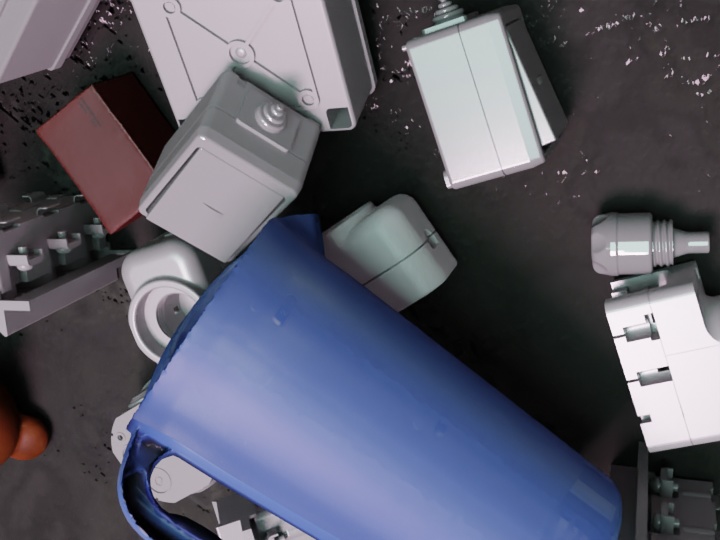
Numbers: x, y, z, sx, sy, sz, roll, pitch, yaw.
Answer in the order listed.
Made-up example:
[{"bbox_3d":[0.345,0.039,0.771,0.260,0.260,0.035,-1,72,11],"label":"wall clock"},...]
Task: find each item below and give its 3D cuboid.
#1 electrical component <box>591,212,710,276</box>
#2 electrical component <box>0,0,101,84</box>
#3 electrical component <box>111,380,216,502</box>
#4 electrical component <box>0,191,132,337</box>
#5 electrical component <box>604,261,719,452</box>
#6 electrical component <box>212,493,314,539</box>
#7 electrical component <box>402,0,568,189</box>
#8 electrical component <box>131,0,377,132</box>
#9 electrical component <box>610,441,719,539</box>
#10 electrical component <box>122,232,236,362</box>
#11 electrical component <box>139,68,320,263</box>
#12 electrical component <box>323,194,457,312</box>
[{"bbox_3d":[0.158,-0.014,0.584,0.061,0.035,0.035,-1,107,16],"label":"electrical component"},{"bbox_3d":[-0.201,-0.181,0.610,0.108,0.056,0.109,54,137,4],"label":"electrical component"},{"bbox_3d":[-0.118,0.107,0.705,0.080,0.051,0.080,6,109,17],"label":"electrical component"},{"bbox_3d":[-0.202,-0.008,0.656,0.079,0.121,0.063,1,105,18],"label":"electrical component"},{"bbox_3d":[0.176,0.046,0.588,0.056,0.050,0.089,-15,102,22],"label":"electrical component"},{"bbox_3d":[-0.048,0.203,0.703,0.063,0.079,0.121,-17,103,-8],"label":"electrical component"},{"bbox_3d":[0.068,-0.100,0.570,0.061,0.062,0.096,-15,102,22],"label":"electrical component"},{"bbox_3d":[-0.057,-0.131,0.585,0.109,0.056,0.108,-1,130,18],"label":"electrical component"},{"bbox_3d":[0.166,0.158,0.589,0.063,0.121,0.078,4,108,14],"label":"electrical component"},{"bbox_3d":[-0.105,0.024,0.669,0.054,0.059,0.095,-15,102,22],"label":"electrical component"},{"bbox_3d":[-0.068,-0.055,0.575,0.062,0.061,0.096,31,139,-19],"label":"electrical component"},{"bbox_3d":[0.000,0.000,0.629,0.095,0.054,0.059,-33,95,24],"label":"electrical component"}]
